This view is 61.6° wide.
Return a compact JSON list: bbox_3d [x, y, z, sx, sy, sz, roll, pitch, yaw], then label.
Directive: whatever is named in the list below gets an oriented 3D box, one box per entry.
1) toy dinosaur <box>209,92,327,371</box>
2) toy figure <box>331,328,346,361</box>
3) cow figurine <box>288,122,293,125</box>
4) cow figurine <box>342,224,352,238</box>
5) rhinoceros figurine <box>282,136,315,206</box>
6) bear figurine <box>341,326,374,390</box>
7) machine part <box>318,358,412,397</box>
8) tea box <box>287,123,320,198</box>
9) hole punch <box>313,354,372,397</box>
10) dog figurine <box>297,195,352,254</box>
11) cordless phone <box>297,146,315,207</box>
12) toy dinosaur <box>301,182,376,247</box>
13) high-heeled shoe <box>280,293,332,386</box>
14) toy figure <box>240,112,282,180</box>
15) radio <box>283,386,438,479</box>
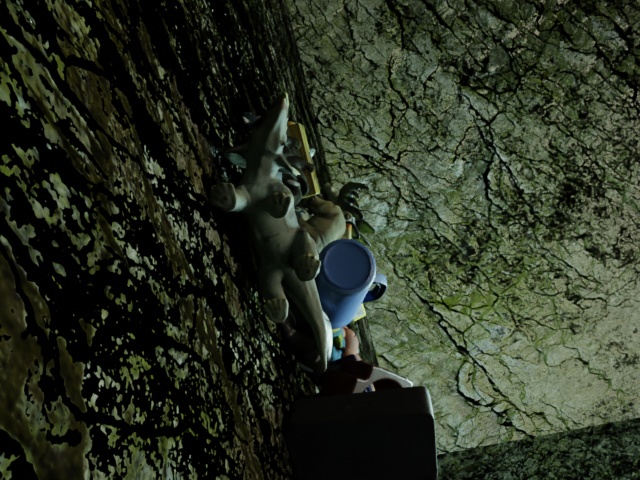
[{"bbox_3d":[-0.064,-0.011,0.832,0.192,0.131,0.404,-79,155,-70],"label":"toy dinosaur"},{"bbox_3d":[0.010,0.203,1.228,0.089,0.082,0.180,-7,87,-82],"label":"toy figure"},{"bbox_3d":[-0.074,-0.234,1.470,0.098,0.068,0.167,-84,160,-54],"label":"cow figurine"},{"bbox_3d":[0.021,0.050,1.353,0.195,0.085,0.127,128,-34,-59],"label":"cow figurine"},{"bbox_3d":[-0.073,-0.149,1.129,0.112,0.073,0.190,16,42,-44],"label":"rhinoceros figurine"},{"bbox_3d":[0.063,0.326,1.397,0.196,0.132,0.120,59,4,6],"label":"bear figurine"},{"bbox_3d":[0.080,0.336,1.008,0.200,0.087,0.201,31,70,-39],"label":"machine part"},{"bbox_3d":[-0.068,-0.178,1.256,0.068,0.098,0.169,-45,123,-80],"label":"tea box"},{"bbox_3d":[0.048,0.315,1.132,0.092,0.142,0.115,-105,169,-56],"label":"hole punch"},{"bbox_3d":[-0.003,0.000,1.168,0.121,0.172,0.191,60,7,-29],"label":"dog figurine"},{"bbox_3d":[-0.065,-0.152,1.370,0.146,0.089,0.184,-60,155,-80],"label":"cordless phone"},{"bbox_3d":[0.053,-0.057,1.421,0.199,0.105,0.471,42,-18,16],"label":"toy dinosaur"},{"bbox_3d":[-0.038,0.151,0.948,0.145,0.086,0.248,-3,76,-79],"label":"high-heeled shoe"},{"bbox_3d":[-0.115,-0.176,1.046,0.064,0.058,0.154,-11,-85,59],"label":"toy figure"},{"bbox_3d":[0.068,0.315,0.846,0.073,0.230,0.131,-68,148,-72],"label":"radio"}]
